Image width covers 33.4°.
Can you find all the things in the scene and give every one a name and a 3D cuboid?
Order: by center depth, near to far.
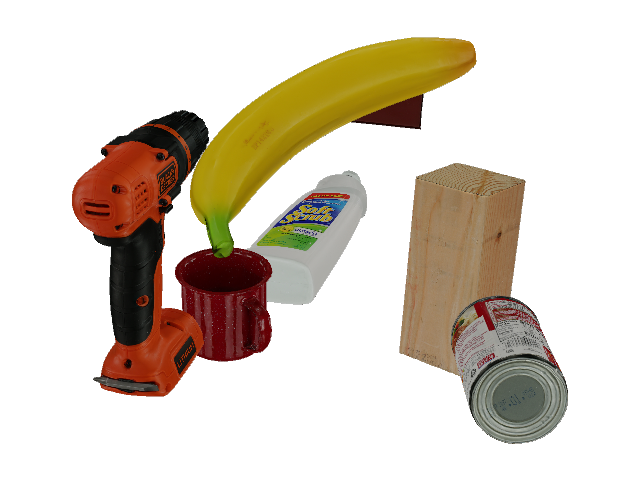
[{"bbox_3d":[-0.003,-0.061,0.572,0.070,0.197,0.037,38,-26,25],"label":"banana"},{"bbox_3d":[0.132,0.089,0.753,0.068,0.068,0.102,0,20,0],"label":"soup can"},{"bbox_3d":[-0.125,0.007,0.800,0.057,0.188,0.184,5,23,15],"label":"power drill"},{"bbox_3d":[0.056,-0.134,0.975,0.078,0.051,0.053,6,16,3],"label":"foam brick"},{"bbox_3d":[-0.085,0.068,1.029,0.093,0.081,0.117,-21,35,-37],"label":"mug"},{"bbox_3d":[0.154,0.031,1.170,0.090,0.206,0.090,18,24,34],"label":"wood block"},{"bbox_3d":[-0.010,-0.017,1.332,0.103,0.068,0.250,7,34,19],"label":"bleach bottle"}]
